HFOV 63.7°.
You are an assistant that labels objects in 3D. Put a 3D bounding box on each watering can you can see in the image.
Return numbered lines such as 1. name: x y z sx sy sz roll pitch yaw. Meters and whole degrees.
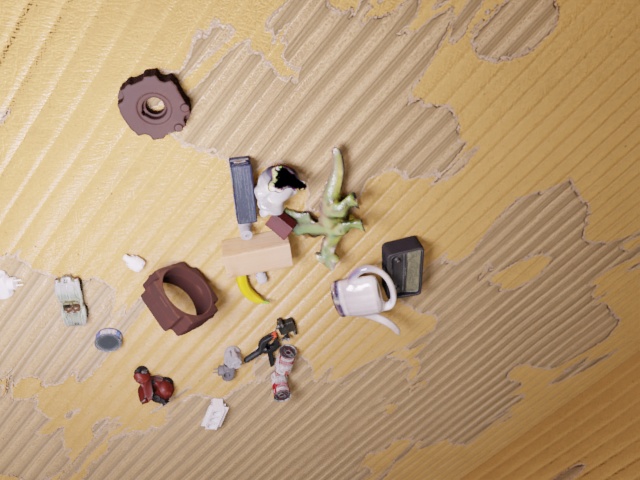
1. watering can: 0.162 0.227 1.805 0.224 0.106 0.340 -10 124 12

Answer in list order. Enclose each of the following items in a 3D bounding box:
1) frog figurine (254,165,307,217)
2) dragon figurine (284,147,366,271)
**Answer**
1. frog figurine: -0.128 -0.141 1.498 0.139 0.123 0.156 -26 169 -34
2. dragon figurine: 0.005 -0.080 1.583 0.242 0.125 0.402 -16 119 8
